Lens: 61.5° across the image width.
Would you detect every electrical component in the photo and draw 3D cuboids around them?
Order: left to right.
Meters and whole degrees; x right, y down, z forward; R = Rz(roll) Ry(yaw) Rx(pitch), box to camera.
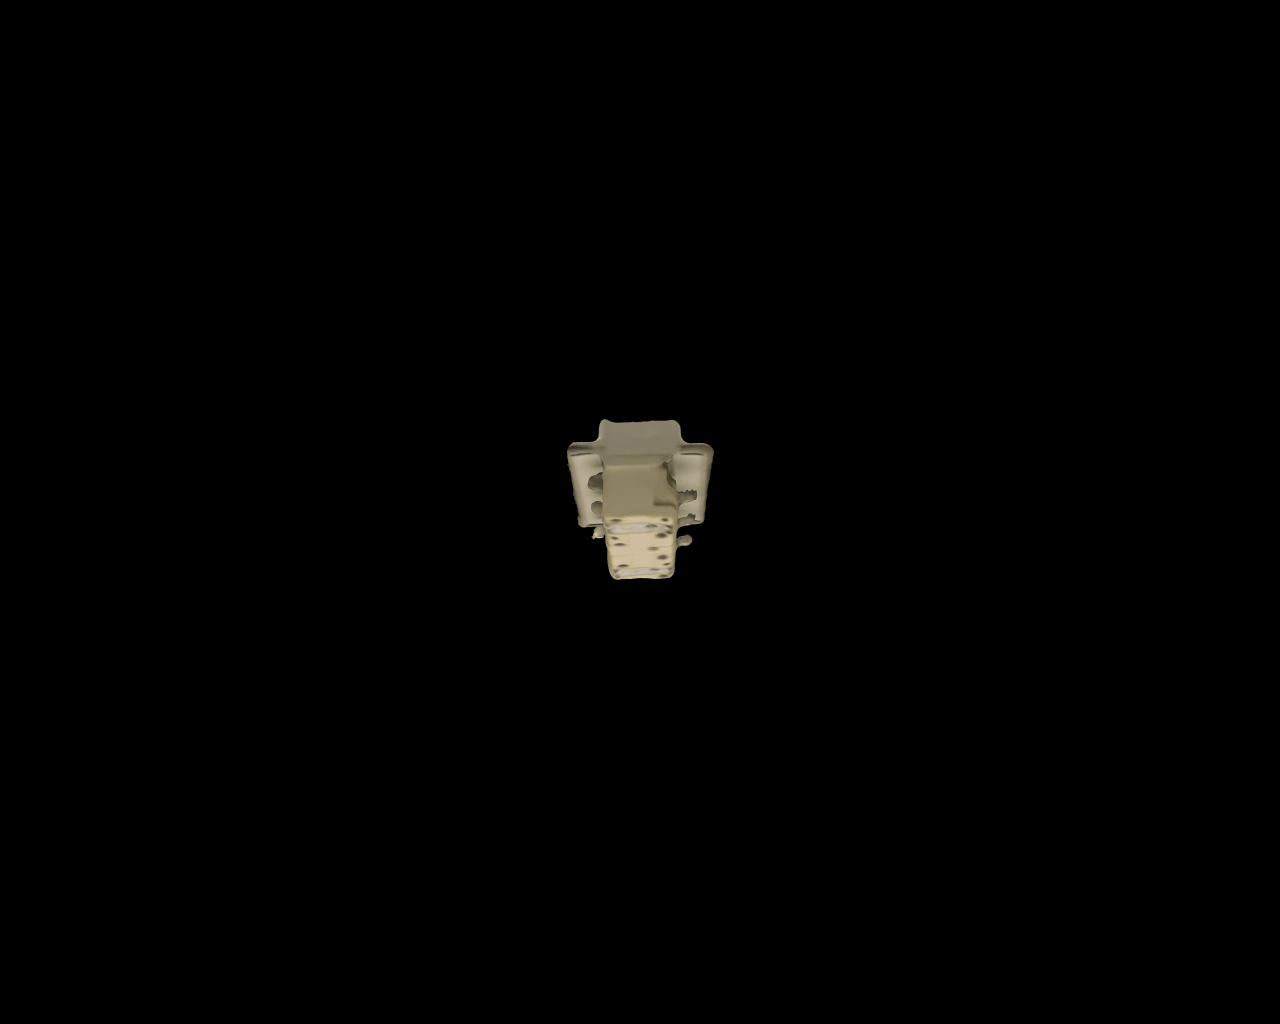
[{"bbox_3d":[0.001,-0.003,0.650,0.079,0.063,0.121,0,-21,0],"label":"electrical component"}]
